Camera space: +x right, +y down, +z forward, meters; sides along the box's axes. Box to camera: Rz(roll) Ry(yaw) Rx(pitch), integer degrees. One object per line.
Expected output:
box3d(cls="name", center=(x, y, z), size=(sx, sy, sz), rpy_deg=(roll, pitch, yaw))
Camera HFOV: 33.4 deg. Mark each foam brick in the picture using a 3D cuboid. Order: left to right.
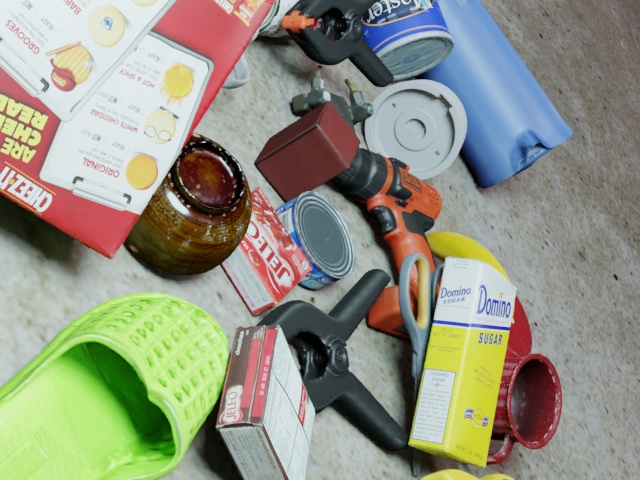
box3d(cls="foam brick", center=(-0.011, -0.081, 0.979), size=(0.051, 0.078, 0.053), rpy_deg=(50, 33, -18))

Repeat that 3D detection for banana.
box3d(cls="banana", center=(0.157, 0.043, 1.097), size=(0.198, 0.069, 0.037), rpy_deg=(-103, 169, -52))

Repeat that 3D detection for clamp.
box3d(cls="clamp", center=(0.009, 0.109, 0.898), size=(0.209, 0.036, 0.164), rpy_deg=(-2, 78, -52))
box3d(cls="clamp", center=(0.027, -0.225, 1.071), size=(0.171, 0.039, 0.120), rpy_deg=(4, 87, -55))

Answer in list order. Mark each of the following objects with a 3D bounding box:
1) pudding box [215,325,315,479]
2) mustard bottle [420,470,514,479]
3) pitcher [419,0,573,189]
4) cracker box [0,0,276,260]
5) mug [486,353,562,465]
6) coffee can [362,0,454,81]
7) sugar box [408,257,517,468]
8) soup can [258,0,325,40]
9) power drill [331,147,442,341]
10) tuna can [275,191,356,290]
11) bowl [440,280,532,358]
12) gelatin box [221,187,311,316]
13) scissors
box3d(cls="pudding box", center=(-0.038, 0.130, 0.775), size=(0.090, 0.039, 0.113), rpy_deg=(-80, 158, -44))
box3d(cls="mustard bottle", center=(0.163, 0.267, 0.993), size=(0.191, 0.058, 0.096), rpy_deg=(19, 51, -50))
box3d(cls="pitcher", center=(0.199, -0.196, 1.350), size=(0.144, 0.149, 0.243), rpy_deg=(-36, 95, -43))
box3d(cls="cracker box", center=(-0.153, -0.122, 0.695), size=(0.164, 0.072, 0.213), rpy_deg=(36, 82, -36))
box3d(cls="mug", center=(0.176, 0.168, 1.054), size=(0.093, 0.082, 0.117), rpy_deg=(42, 59, -35))
box3d(cls="coffee can", center=(0.085, -0.271, 1.244), size=(0.102, 0.103, 0.140), rpy_deg=(5, 63, -55))
box3d(cls="sugar box", center=(0.134, 0.112, 0.979), size=(0.093, 0.048, 0.176), rpy_deg=(32, 68, -54))
box3d(cls="soup can", center=(-0.039, -0.236, 1.064), size=(0.102, 0.069, 0.068), rpy_deg=(-8, 74, -57))
box3d(cls="power drill", center=(0.070, -0.001, 1.060), size=(0.184, 0.057, 0.187), rpy_deg=(22, 51, -44))
box3d(cls="tuna can", center=(-0.006, 0.001, 0.965), size=(0.086, 0.034, 0.086), rpy_deg=(36, 40, -38))
box3d(cls="bowl", center=(0.183, 0.094, 1.159), size=(0.162, 0.055, 0.162), rpy_deg=(36, 40, -38))
box3d(cls="gelatin box", center=(-0.052, 0.008, 0.894), size=(0.089, 0.030, 0.073), rpy_deg=(58, 32, -7))
box3d(cls="scissors", center=(0.104, 0.108, 0.990), size=(0.096, 0.016, 0.202), rpy_deg=(-17, 104, -49))
